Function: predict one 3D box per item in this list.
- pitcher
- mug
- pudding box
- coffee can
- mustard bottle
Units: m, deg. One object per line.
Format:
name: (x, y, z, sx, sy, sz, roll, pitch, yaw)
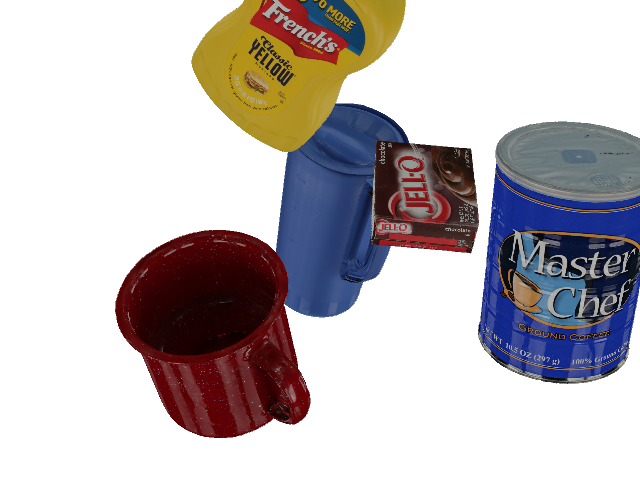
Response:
pitcher: (0.018, -0.021, 1.225, 0.145, 0.243, 0.149, 17, 41, 6)
mug: (-0.049, 0.060, 0.584, 0.117, 0.081, 0.093, 30, 58, 33)
pudding box: (0.091, -0.040, 0.954, 0.090, 0.039, 0.113, 6, 40, -2)
coffee can: (0.160, 0.007, 0.696, 0.103, 0.140, 0.103, 0, 30, 0)
mustard bottle: (-0.003, -0.141, 0.659, 0.058, 0.096, 0.192, -47, 2, -43)
